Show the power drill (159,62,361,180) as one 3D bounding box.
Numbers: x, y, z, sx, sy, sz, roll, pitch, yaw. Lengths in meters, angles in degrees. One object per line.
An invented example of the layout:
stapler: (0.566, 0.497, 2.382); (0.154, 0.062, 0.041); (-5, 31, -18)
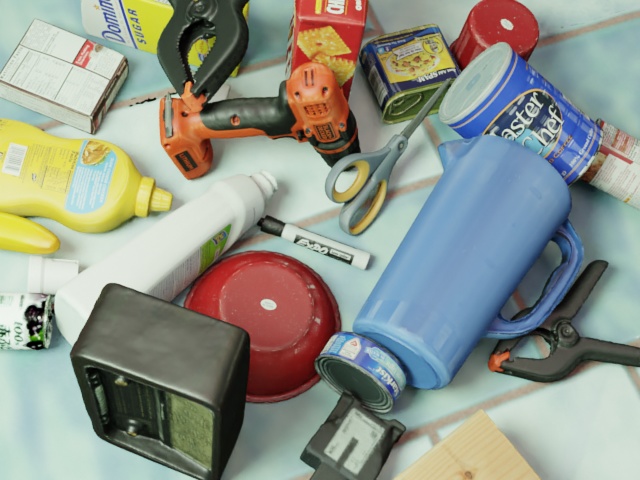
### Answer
power drill: (-0.057, -0.109, 1.080); (0.188, 0.184, 0.057); (-10, 65, 9)

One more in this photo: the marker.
marker: (-0.007, 0.001, 1.099); (0.121, 0.020, 0.020); (21, 64, 1)

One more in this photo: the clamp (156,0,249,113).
clamp: (-0.101, -0.222, 1.039); (0.165, 0.036, 0.210); (-10, 61, 18)

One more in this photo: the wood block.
wood block: (0.089, 0.257, 0.959); (0.205, 0.090, 0.091); (-34, 74, -20)

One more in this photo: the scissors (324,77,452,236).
scissors: (0.067, -0.100, 1.101); (0.016, 0.096, 0.202); (26, 87, 41)

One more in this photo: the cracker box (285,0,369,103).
cracker box: (0.005, -0.226, 1.096); (0.072, 0.214, 0.164); (6, 65, -4)

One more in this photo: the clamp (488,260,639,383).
clamp: (0.248, 0.087, 1.088); (0.171, 0.039, 0.120); (-10, 63, -12)

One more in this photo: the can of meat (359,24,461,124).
can of meat: (0.102, -0.185, 1.179); (0.102, 0.057, 0.084); (-16, 67, -15)

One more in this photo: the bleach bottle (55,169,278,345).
bleach bottle: (-0.140, 0.013, 1.041); (0.068, 0.103, 0.250); (44, 61, 12)

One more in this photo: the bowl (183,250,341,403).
bowl: (-0.054, 0.074, 1.040); (0.162, 0.055, 0.162); (3, 65, -8)

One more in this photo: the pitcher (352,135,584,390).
pitcher: (0.145, 0.030, 1.049); (0.149, 0.145, 0.242); (17, 60, 36)

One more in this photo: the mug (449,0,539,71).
mug: (0.191, -0.207, 1.188); (0.093, 0.081, 0.117); (19, 64, 1)

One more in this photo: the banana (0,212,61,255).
banana: (-0.349, 0.000, 1.030); (0.197, 0.037, 0.069); (-8, 52, -5)

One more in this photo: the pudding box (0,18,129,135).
pudding box: (-0.272, -0.174, 1.129); (0.113, 0.039, 0.090); (22, 65, 3)

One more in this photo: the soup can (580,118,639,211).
soup can: (0.330, -0.079, 1.159); (0.102, 0.068, 0.068); (29, 65, 5)

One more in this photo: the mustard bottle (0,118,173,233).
mustard bottle: (-0.243, -0.057, 1.069); (0.191, 0.058, 0.096); (12, 66, -3)

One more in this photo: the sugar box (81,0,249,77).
sugar box: (-0.166, -0.237, 1.143); (0.176, 0.093, 0.048); (14, 63, -2)

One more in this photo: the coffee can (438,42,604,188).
coffee can: (0.209, -0.122, 1.113); (0.140, 0.103, 0.102); (37, 64, -16)

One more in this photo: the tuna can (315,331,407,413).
tuna can: (0.039, 0.125, 1.013); (0.086, 0.086, 0.033); (32, 64, 7)
